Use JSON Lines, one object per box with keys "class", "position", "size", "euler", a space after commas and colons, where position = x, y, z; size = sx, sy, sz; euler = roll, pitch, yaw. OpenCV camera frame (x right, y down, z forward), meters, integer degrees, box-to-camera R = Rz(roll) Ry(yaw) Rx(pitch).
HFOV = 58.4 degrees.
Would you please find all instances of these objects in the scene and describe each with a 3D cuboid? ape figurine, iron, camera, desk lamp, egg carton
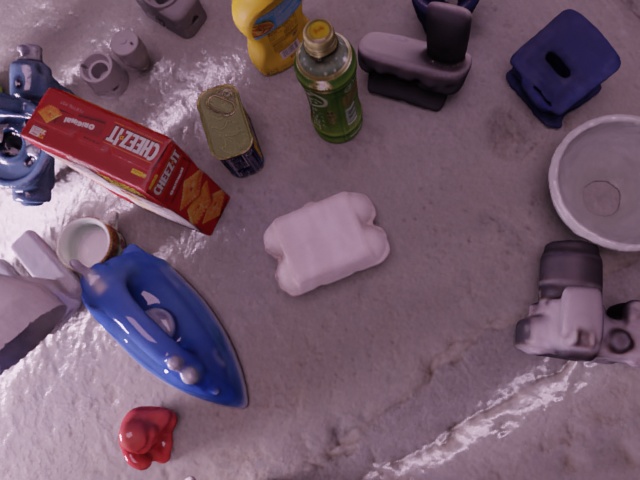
{"class": "ape figurine", "position": [-0.213, 0.235, 0.690], "size": [0.078, 0.092, 0.076], "euler": [-42, 76, -3]}
{"class": "iron", "position": [-0.192, 0.112, 0.690], "size": [0.258, 0.141, 0.119], "euler": [41, 85, 14]}
{"class": "camera", "position": [0.307, 0.072, 0.659], "size": [0.143, 0.101, 0.137], "euler": [5, 78, 8]}
{"class": "desk lamp", "position": [-0.381, 0.068, 0.685], "size": [0.203, 0.214, 0.118], "euler": [42, 85, 14]}
{"class": "egg carton", "position": [0.007, 0.003, 0.727], "size": [0.150, 0.069, 0.107], "euler": [-23, 76, 2]}

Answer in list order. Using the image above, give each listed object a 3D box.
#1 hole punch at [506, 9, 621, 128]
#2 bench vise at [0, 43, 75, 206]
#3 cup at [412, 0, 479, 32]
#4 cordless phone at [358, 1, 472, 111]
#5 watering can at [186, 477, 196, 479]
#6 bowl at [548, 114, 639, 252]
{"class": "hole punch", "position": [0.306, -0.216, 0.728], "size": [0.101, 0.091, 0.108], "euler": [-35, 76, -1]}
{"class": "bench vise", "position": [-0.416, -0.166, 0.738], "size": [0.121, 0.220, 0.207], "euler": [-15, 76, 4]}
{"class": "cup", "position": [0.178, -0.317, 0.765], "size": [0.117, 0.095, 0.091], "euler": [-16, 76, 3]}
{"class": "cordless phone", "position": [0.119, -0.249, 0.710], "size": [0.147, 0.185, 0.094], "euler": [14, 80, 10]}
{"class": "watering can", "position": [-0.081, 0.320, 0.602], "size": [0.172, 0.194, 0.101], "euler": [14, 79, 10]}
{"class": "bowl", "position": [0.356, -0.062, 0.696], "size": [0.167, 0.075, 0.167], "euler": [-1, 77, 7]}
